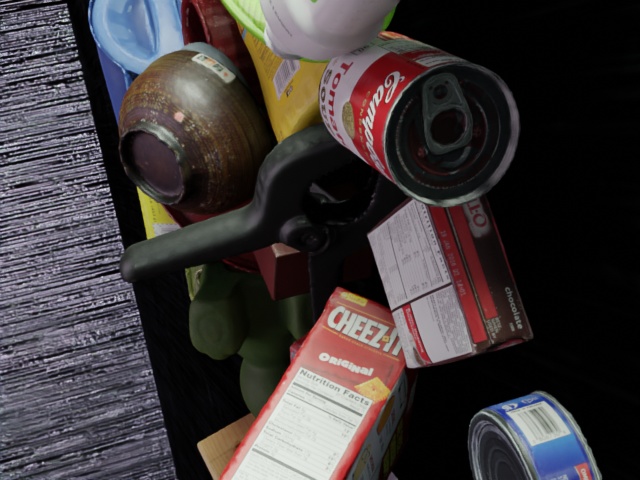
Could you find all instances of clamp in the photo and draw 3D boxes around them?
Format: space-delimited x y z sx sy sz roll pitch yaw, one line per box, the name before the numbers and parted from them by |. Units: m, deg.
clamp | -0.019 -0.011 0.660 0.210 0.164 0.036 -55 26 37

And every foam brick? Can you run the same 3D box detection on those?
foam brick | -0.005 0.001 0.749 0.051 0.078 0.053 97 155 -50

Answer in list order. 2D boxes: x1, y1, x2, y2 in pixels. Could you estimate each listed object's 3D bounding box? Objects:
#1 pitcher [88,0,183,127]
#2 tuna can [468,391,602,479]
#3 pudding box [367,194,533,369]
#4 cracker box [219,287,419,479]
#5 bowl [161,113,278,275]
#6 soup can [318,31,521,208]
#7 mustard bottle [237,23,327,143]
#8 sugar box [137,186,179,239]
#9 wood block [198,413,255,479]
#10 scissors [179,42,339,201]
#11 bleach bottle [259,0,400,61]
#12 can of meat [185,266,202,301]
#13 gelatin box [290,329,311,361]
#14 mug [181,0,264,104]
pitcher | -0.143 -0.164 1.044 0.145 0.149 0.243 55 163 16
tuna can | 0.107 0.121 0.534 0.086 0.033 0.086 166 90 -76
pudding box | 0.067 0.021 0.582 0.114 0.039 0.090 140 115 -72
cracker box | -0.013 0.160 0.664 0.072 0.213 0.164 23 147 15
bowl | -0.057 -0.053 0.825 0.055 0.161 0.162 -42 55 30
soup can | 0.045 -0.063 0.529 0.102 0.068 0.068 -133 33 -63
mustard bottle | -0.018 -0.154 0.686 0.096 0.058 0.192 -51 51 49
sugar box | -0.096 -0.056 0.920 0.176 0.048 0.093 -51 -42 -57
wood block | -0.046 0.259 1.073 0.090 0.090 0.206 65 170 -21
scissors | -0.030 -0.067 0.710 0.202 0.016 0.096 27 140 25
bleach bottle | 0.019 -0.161 0.468 0.102 0.068 0.251 71 156 15
can of meat | -0.087 0.007 1.025 0.083 0.057 0.102 -47 -45 -59
gelatin box | 0.013 0.120 0.823 0.073 0.030 0.089 30 141 28
mug | -0.054 -0.147 0.786 0.117 0.081 0.093 -122 23 -48
